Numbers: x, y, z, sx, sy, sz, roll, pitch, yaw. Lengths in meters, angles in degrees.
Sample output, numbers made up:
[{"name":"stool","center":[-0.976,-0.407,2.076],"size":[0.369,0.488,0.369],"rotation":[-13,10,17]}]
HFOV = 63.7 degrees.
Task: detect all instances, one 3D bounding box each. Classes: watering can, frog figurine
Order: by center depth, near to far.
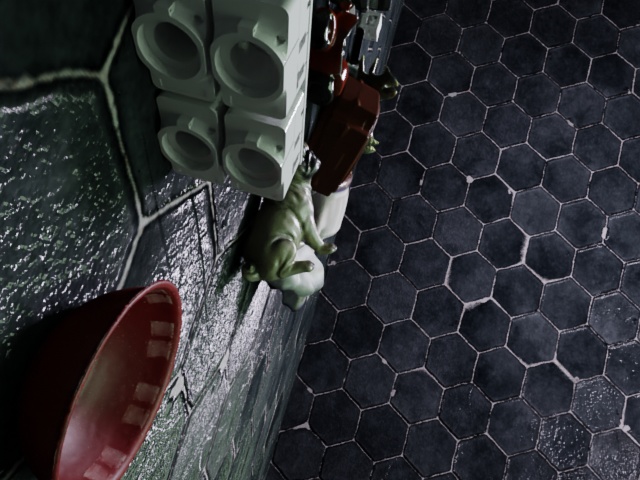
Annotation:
[{"name":"frog figurine","center":[-0.057,0.043,0.951],"size":[0.156,0.123,0.140],"rotation":[83,-11,-53]},{"name":"watering can","center":[0.004,-0.064,1.273],"size":[0.354,0.104,0.220],"rotation":[-66,170,-61]}]
